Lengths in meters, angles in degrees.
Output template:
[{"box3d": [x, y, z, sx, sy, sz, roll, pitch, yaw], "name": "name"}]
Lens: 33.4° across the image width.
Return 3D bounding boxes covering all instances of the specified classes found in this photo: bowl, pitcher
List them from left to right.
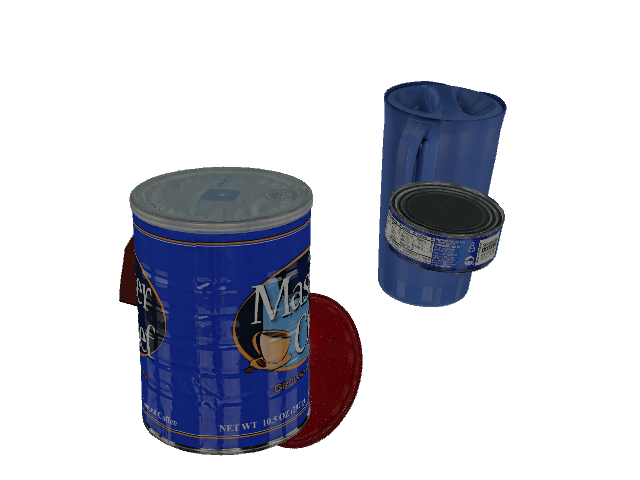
[{"box3d": [-0.037, 0.126, 1.078, 0.162, 0.162, 0.055, 0, -15, 40], "name": "bowl"}, {"box3d": [0.123, -0.047, 1.203, 0.149, 0.243, 0.145, -6, 27, -19], "name": "pitcher"}]

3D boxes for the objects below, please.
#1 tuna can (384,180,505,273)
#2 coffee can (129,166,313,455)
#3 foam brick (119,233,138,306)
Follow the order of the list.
[{"box3d": [0.091, -0.010, 0.789, 0.086, 0.034, 0.086, 5, 29, -3], "name": "tuna can"}, {"box3d": [-0.056, 0.038, 0.623, 0.103, 0.140, 0.103, 0, 20, 0], "name": "coffee can"}, {"box3d": [-0.111, 0.024, 0.832, 0.078, 0.051, 0.053, 16, 30, 4], "name": "foam brick"}]
